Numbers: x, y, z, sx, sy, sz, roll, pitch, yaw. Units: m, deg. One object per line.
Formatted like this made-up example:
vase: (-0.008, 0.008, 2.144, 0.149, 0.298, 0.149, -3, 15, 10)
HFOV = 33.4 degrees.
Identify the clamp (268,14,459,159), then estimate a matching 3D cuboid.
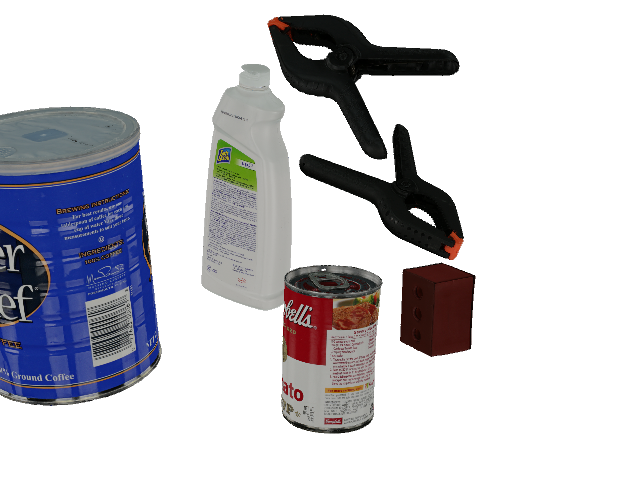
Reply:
clamp: (0.032, -0.155, 0.933, 0.120, 0.172, 0.039, -40, -23, -20)

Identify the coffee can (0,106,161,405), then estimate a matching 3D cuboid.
coffee can: (-0.146, 0.006, 0.599, 0.103, 0.140, 0.103, -2, 23, 1)

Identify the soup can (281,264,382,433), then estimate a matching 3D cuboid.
soup can: (0.007, 0.075, 0.747, 0.068, 0.102, 0.068, 2, 15, -1)

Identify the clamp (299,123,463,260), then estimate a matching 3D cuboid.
clamp: (0.084, -0.054, 1.249, 0.164, 0.036, 0.210, -16, 52, -29)

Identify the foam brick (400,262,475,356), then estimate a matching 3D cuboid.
foam brick: (0.114, 0.067, 1.042, 0.051, 0.078, 0.053, -10, 19, -32)

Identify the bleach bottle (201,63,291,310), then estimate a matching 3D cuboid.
bleach bottle: (-0.070, -0.058, 1.119, 0.103, 0.251, 0.068, 18, 27, 23)
